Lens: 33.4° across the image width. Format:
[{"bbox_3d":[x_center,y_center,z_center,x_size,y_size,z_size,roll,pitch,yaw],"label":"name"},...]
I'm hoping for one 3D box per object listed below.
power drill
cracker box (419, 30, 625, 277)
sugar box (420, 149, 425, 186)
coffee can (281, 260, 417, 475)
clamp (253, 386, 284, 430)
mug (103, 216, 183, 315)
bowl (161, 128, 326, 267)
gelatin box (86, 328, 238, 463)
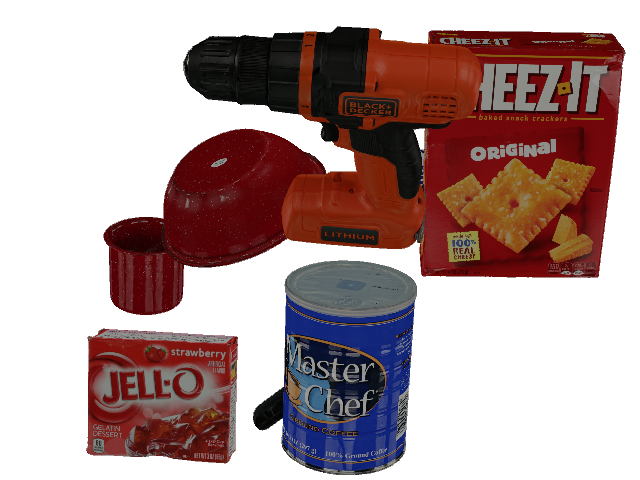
[{"bbox_3d":[0.007,-0.066,0.718,0.184,0.057,0.188,5,-30,4],"label":"power drill"},{"bbox_3d":[0.173,-0.073,0.949,0.164,0.214,0.072,1,24,3],"label":"cracker box"},{"bbox_3d":[0.166,-0.065,1.302,0.176,0.093,0.048,-7,24,-22],"label":"sugar box"},{"bbox_3d":[0.021,0.099,0.847,0.103,0.140,0.103,2,19,-1],"label":"coffee can"},{"bbox_3d":[0.022,0.137,1.059,0.120,0.039,0.171,16,46,23],"label":"clamp"},{"bbox_3d":[-0.201,0.025,1.193,0.093,0.081,0.117,-19,35,-39],"label":"mug"},{"bbox_3d":[-0.078,-0.050,0.942,0.162,0.055,0.162,-17,36,13],"label":"bowl"},{"bbox_3d":[-0.096,0.093,0.645,0.089,0.073,0.030,3,6,6],"label":"gelatin box"}]
